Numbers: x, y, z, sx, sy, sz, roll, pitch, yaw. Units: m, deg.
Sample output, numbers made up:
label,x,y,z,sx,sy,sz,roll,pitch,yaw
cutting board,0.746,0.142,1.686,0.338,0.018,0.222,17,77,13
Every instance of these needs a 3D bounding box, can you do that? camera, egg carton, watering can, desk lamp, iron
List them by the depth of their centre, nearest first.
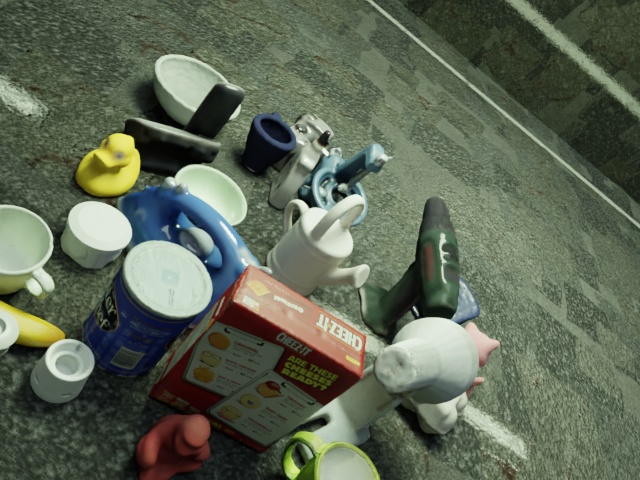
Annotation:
label,x,y,z,sx,sy,sz,roll,pitch,yaw
desk lamp,0.090,0.197,0.774,0.204,0.213,0.117,-6,57,-48
iron,-0.175,-0.001,0.782,0.258,0.141,0.119,48,35,7
watering can,0.010,0.003,0.915,0.173,0.193,0.101,41,35,-3
egg carton,0.171,0.239,0.936,0.150,0.069,0.107,50,35,10
camera,-0.014,-0.181,1.167,0.137,0.100,0.143,43,35,0

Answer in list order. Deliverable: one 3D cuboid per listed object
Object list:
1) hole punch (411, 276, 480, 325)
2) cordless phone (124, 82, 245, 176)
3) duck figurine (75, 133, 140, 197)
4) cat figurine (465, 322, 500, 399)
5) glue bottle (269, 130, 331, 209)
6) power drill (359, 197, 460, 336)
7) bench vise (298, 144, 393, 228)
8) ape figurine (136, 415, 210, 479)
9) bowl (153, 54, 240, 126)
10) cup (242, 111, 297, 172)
label,x,y,z,sx,sy,sz,roll,pitch,yaw
hole punch,0.239,0.125,1.105,0.101,0.091,0.108,0,53,-45
cordless phone,-0.213,-0.193,0.908,0.148,0.184,0.094,8,47,-39
duck figurine,-0.297,-0.119,0.834,0.077,0.086,0.105,43,35,0
cat figurine,0.266,0.215,1.014,0.067,0.117,0.128,34,36,-13
glue bottle,-0.033,-0.134,1.036,0.037,0.173,0.078,29,37,-19
power drill,0.159,0.060,0.991,0.076,0.208,0.229,23,40,-27
bench vise,0.036,-0.118,1.046,0.122,0.219,0.207,11,46,-38
ape figurine,-0.151,0.219,0.619,0.078,0.092,0.076,29,37,-20
bowl,-0.235,-0.257,1.050,0.168,0.074,0.167,27,38,-23
cup,-0.105,-0.185,1.086,0.092,0.094,0.117,25,38,-24
